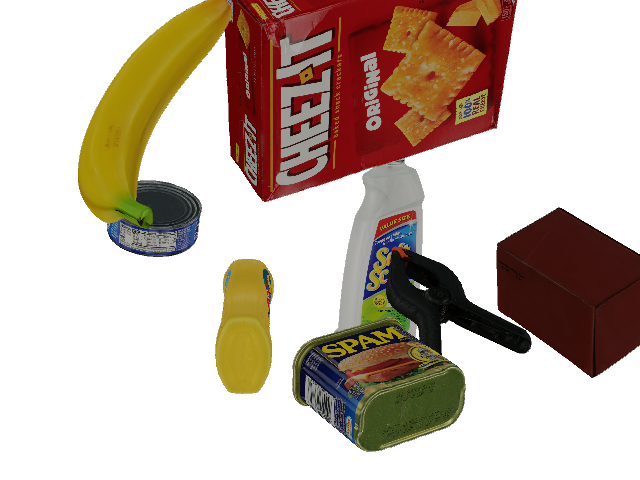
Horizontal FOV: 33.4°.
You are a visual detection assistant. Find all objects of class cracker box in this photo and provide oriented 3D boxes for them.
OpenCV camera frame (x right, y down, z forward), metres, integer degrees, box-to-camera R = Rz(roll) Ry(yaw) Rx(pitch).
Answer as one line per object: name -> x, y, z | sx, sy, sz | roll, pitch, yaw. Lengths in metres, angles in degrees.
cracker box -> 0.040, -0.134, 0.800 | 0.213, 0.164, 0.072 | -19, 48, -20

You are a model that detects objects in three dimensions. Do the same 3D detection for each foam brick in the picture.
foam brick -> 0.143, 0.027, 0.598 | 0.051, 0.053, 0.078 | -27, 41, -23

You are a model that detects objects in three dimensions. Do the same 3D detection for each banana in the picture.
banana -> -0.106, -0.078, 0.656 | 0.070, 0.197, 0.037 | 0, -39, 16

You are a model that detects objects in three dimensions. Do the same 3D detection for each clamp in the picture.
clamp -> 0.128, 0.067, 1.061 | 0.120, 0.039, 0.171 | -3, 44, -24

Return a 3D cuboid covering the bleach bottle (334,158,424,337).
bleach bottle -> 0.072, 0.010, 1.290 | 0.102, 0.251, 0.068 | -3, 16, -17

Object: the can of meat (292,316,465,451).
can of meat -> 0.044, 0.106, 0.786 | 0.101, 0.057, 0.084 | -13, 27, -30

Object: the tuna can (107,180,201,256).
tuna can -> -0.154, -0.020, 0.987 | 0.086, 0.034, 0.086 | 8, 31, -5

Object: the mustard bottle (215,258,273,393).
mustard bottle -> -0.080, 0.075, 1.160 | 0.058, 0.096, 0.191 | -1, 28, -2
